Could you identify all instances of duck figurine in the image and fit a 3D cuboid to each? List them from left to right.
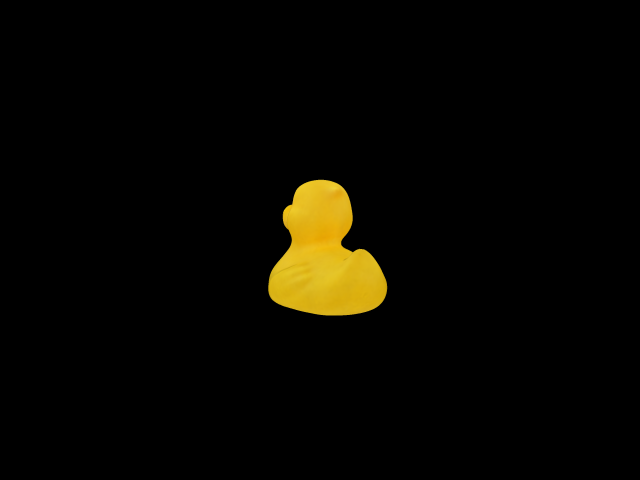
[{"bbox_3d":[0.004,0.001,0.400,0.078,0.086,0.104,-6,11,-31],"label":"duck figurine"}]
